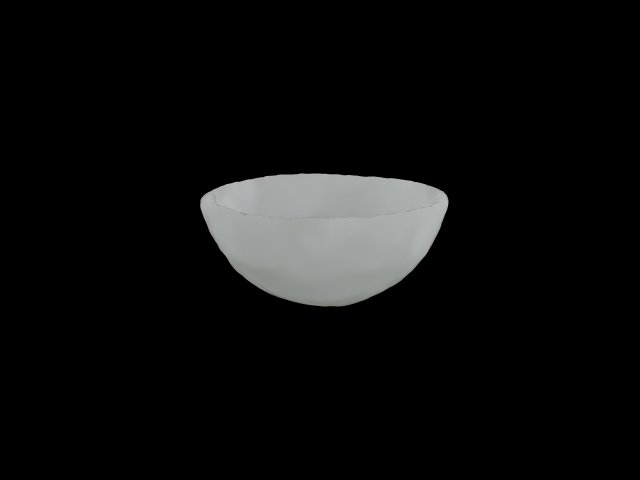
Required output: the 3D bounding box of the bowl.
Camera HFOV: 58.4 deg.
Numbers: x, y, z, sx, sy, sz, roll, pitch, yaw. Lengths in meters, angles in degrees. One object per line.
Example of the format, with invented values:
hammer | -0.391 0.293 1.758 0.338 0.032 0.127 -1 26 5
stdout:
bowl | 0.004 0.001 0.400 0.167 0.075 0.167 0 15 0
